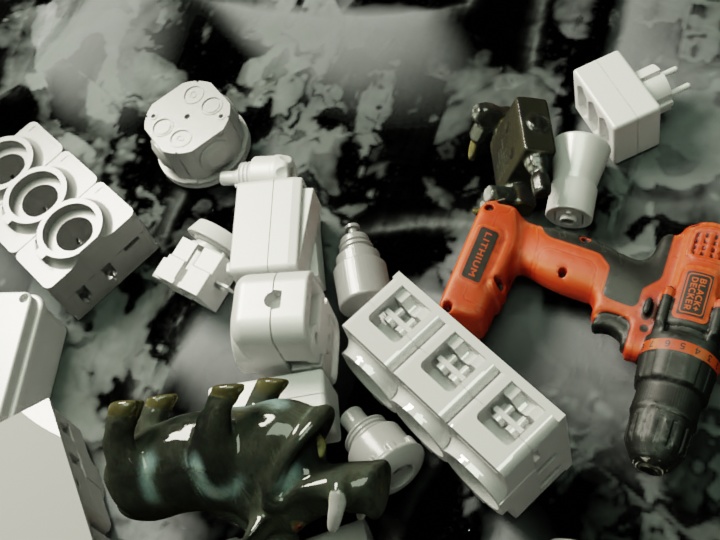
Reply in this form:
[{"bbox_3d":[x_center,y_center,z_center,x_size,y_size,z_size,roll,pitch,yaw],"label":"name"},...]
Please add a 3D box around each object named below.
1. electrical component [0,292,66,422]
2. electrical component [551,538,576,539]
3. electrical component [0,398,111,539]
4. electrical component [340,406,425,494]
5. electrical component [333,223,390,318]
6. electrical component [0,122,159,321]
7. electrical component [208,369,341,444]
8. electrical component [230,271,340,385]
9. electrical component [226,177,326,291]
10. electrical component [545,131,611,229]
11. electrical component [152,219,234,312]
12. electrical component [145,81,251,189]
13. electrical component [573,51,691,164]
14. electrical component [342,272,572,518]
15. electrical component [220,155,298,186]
[{"bbox_3d":[-0.280,0.076,0.817,0.078,0.057,0.113,-1,60,13],"label":"electrical component"},{"bbox_3d":[0.110,0.203,0.653,0.079,0.043,0.077,9,63,19],"label":"electrical component"},{"bbox_3d":[-0.222,0.198,0.730,0.105,0.060,0.186,-27,58,-2],"label":"electrical component"},{"bbox_3d":[0.010,0.119,0.728,0.048,0.048,0.062,-37,52,-8],"label":"electrical component"},{"bbox_3d":[0.000,0.000,0.801,0.040,0.040,0.078,-14,58,6],"label":"electrical component"},{"bbox_3d":[-0.251,-0.045,0.877,0.089,0.061,0.150,-44,60,-12],"label":"electrical component"},{"bbox_3d":[-0.058,0.117,0.743,0.083,0.047,0.075,-10,59,8],"label":"electrical component"},{"bbox_3d":[-0.054,0.043,0.757,0.059,0.095,0.053,-4,60,12],"label":"electrical component"},{"bbox_3d":[-0.060,-0.014,0.812,0.061,0.061,0.096,-5,60,11],"label":"electrical component"},{"bbox_3d":[0.160,-0.064,0.798,0.044,0.044,0.065,7,67,18],"label":"electrical component"},{"bbox_3d":[-0.121,-0.005,0.832,0.066,0.048,0.055,25,77,25],"label":"electrical component"},{"bbox_3d":[-0.135,-0.112,0.894,0.080,0.051,0.080,-6,59,11],"label":"electrical component"},{"bbox_3d":[0.212,-0.132,0.819,0.077,0.047,0.065,-25,58,-1],"label":"electrical component"},{"bbox_3d":[0.061,0.085,0.707,0.062,0.089,0.150,-42,60,-11],"label":"electrical component"},{"bbox_3d":[-0.083,-0.075,0.869,0.061,0.035,0.035,-1,61,16],"label":"electrical component"}]
